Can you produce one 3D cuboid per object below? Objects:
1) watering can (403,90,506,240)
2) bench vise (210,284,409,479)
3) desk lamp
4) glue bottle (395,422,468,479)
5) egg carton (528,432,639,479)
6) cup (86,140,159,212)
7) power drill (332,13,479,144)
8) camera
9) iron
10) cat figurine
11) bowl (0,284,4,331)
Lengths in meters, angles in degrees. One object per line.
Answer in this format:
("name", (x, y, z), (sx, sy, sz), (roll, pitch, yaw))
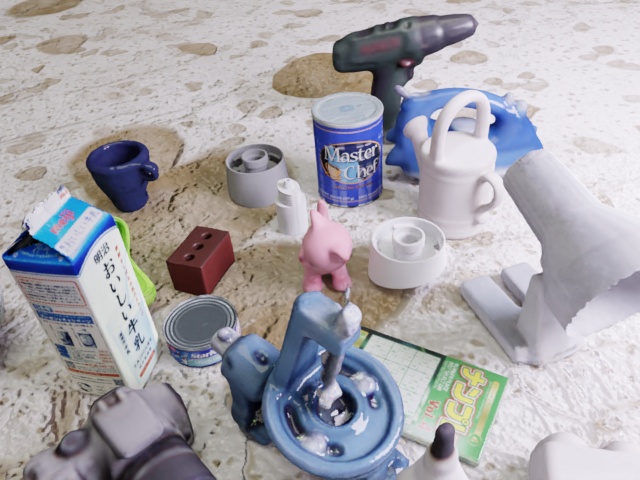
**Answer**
("watering can", (0.176, -0.108, 0.764), (0.172, 0.194, 0.101), (22, 46, 29))
("bench vise", (-0.024, 0.120, 0.484), (0.207, 0.220, 0.121), (10, 41, 18))
("desk lamp", (0.236, 0.030, 0.572), (0.118, 0.214, 0.202), (-16, 40, -14))
("glue bottle", (0.086, 0.189, 0.425), (0.078, 0.173, 0.037), (-15, 40, -12))
("egg carton", (0.218, 0.225, 0.449), (0.107, 0.069, 0.150), (5, 40, 12))
("cup", (-0.284, -0.089, 0.867), (0.117, 0.095, 0.092), (14, 43, 22))
("power drill", (0.137, -0.269, 0.955), (0.229, 0.209, 0.075), (1, 39, 7))
("camera", (-0.158, 0.203, 0.490), (0.143, 0.101, 0.136), (-33, 47, -30))
("iron", (0.230, -0.174, 0.882), (0.258, 0.142, 0.118), (0, 39, 6))
("cat figurine", (0.006, 0.003, 0.706), (0.067, 0.118, 0.127), (-4, 39, 1))
("bowl", (-0.437, 0.111, 0.654), (0.167, 0.075, 0.167), (-3, 39, 3))
